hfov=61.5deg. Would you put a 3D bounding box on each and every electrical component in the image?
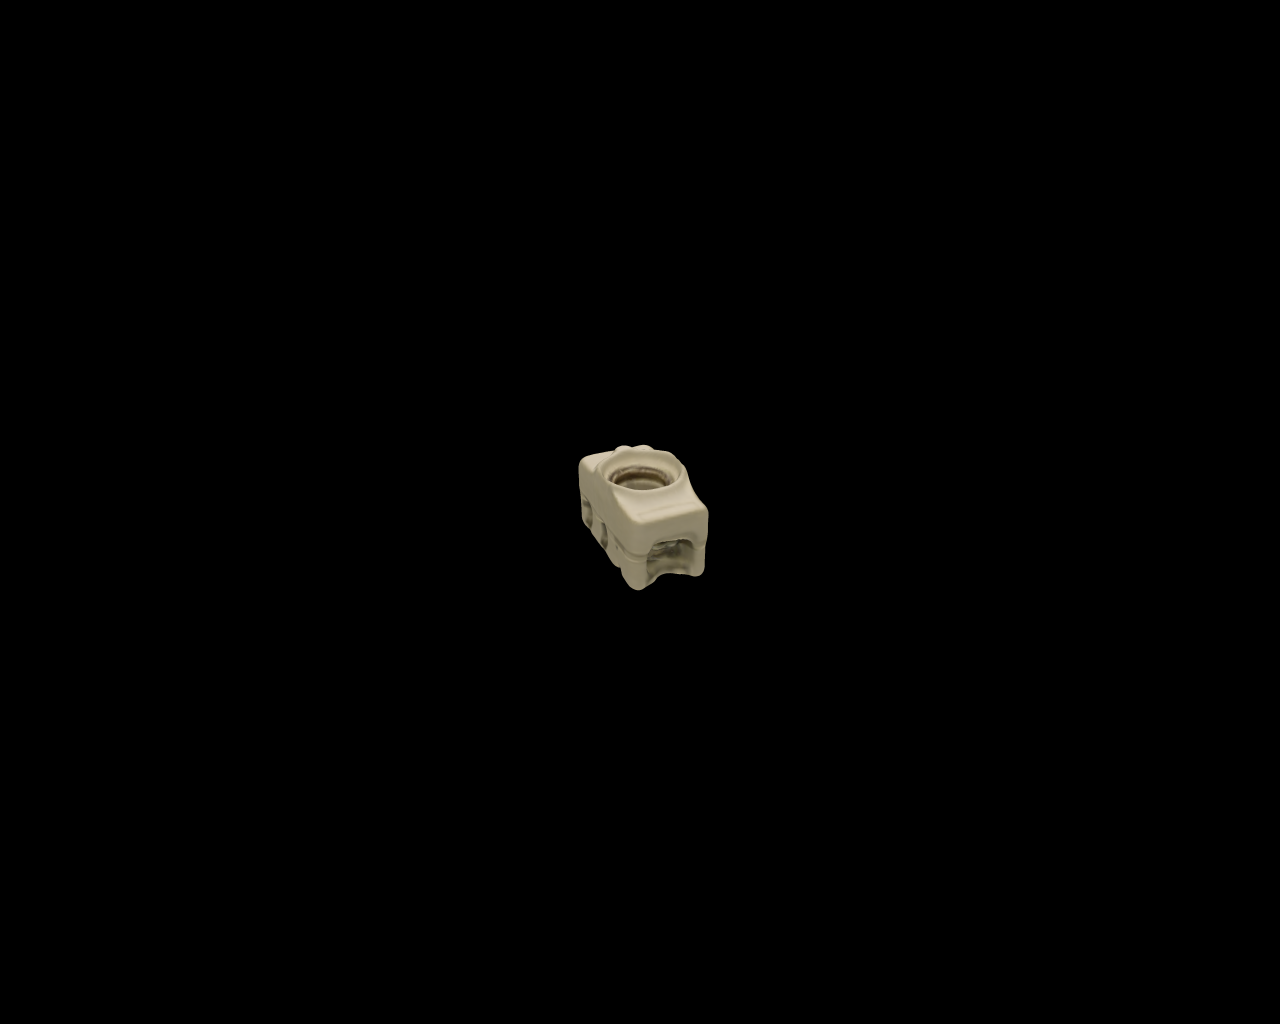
[{"bbox_3d":[0.001,-0.003,0.650,0.050,0.055,0.090,-12,33,-19],"label":"electrical component"}]
